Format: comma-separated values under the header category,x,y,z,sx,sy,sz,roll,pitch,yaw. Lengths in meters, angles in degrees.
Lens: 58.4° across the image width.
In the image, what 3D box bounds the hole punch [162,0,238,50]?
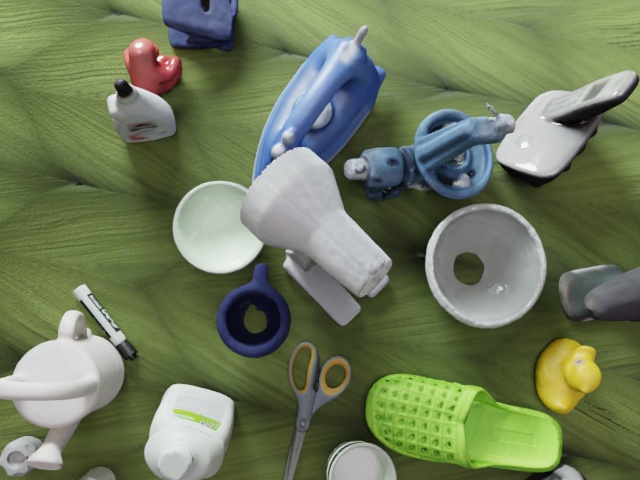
category,x,y,z,sx,sy,sz,roll,pitch,yaw
hole punch,-0.164,-0.328,0.789,0.101,0.091,0.109,0,84,-5

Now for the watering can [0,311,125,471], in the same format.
category,x,y,z,sx,sy,sz,roll,pitch,yaw
watering can,-0.301,0.174,0.669,0.101,0.194,0.173,-16,85,-6

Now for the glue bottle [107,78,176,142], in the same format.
category,x,y,z,sx,sy,sz,roll,pitch,yaw
glue bottle,-0.232,-0.166,0.723,0.078,0.173,0.037,-15,85,-6

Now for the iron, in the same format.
category,x,y,z,sx,sy,sz,roll,pitch,yaw
iron,-0.012,-0.164,0.759,0.118,0.141,0.258,34,82,0

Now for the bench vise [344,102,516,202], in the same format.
category,x,y,z,sx,sy,sz,roll,pitch,yaw
bench vise,0.145,-0.098,0.727,0.207,0.219,0.121,-27,86,-7

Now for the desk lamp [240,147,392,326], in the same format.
category,x,y,z,sx,sy,sz,roll,pitch,yaw
desk lamp,0.006,0.003,0.706,0.203,0.213,0.118,45,82,1

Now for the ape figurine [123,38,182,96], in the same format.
category,x,y,z,sx,sy,sz,roll,pitch,yaw
ape figurine,-0.231,-0.239,0.772,0.078,0.092,0.076,30,82,-1

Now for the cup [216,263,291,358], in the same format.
category,x,y,z,sx,sy,sz,roll,pitch,yaw
cup,-0.084,0.091,0.748,0.091,0.095,0.118,7,83,-4

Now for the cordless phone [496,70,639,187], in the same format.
category,x,y,z,sx,sy,sz,roll,pitch,yaw
cordless phone,0.330,-0.153,0.767,0.094,0.185,0.148,36,82,0

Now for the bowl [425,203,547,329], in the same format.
category,x,y,z,sx,sy,sz,roll,pitch,yaw
bowl,0.219,0.036,0.792,0.167,0.074,0.167,1,84,-5

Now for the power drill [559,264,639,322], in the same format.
category,x,y,z,sx,sy,sz,roll,pitch,yaw
power drill,0.403,0.067,0.738,0.229,0.208,0.076,-11,85,-6

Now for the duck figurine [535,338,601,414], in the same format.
category,x,y,z,sx,sy,sz,roll,pitch,yaw
duck figurine,0.346,0.188,0.781,0.077,0.086,0.105,20,82,-3

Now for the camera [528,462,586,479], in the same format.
category,x,y,z,sx,sy,sz,roll,pitch,yaw
camera,0.321,0.391,0.749,0.143,0.100,0.137,-40,88,-8
